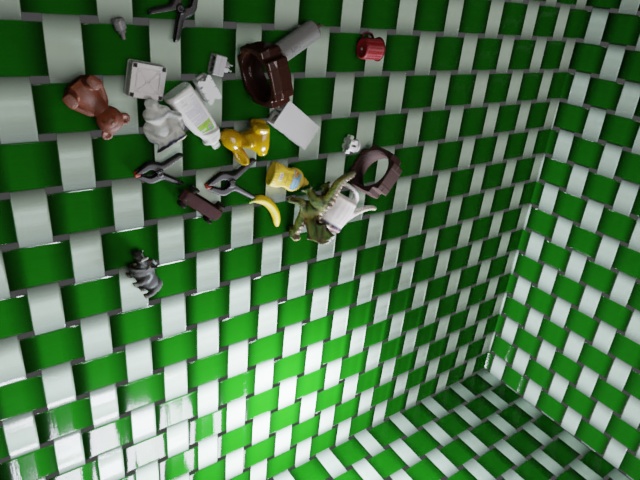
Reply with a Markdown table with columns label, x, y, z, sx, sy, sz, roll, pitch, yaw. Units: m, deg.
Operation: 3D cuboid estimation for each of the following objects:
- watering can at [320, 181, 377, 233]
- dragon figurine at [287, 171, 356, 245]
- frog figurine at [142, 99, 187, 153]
| label | x | y | z | sx | sy | sz | roll | pitch | yaw |
| --- | --- | --- | --- | --- | --- | --- | --- | --- | --- |
| watering can | 0.107 | -0.127 | 2.270 | 0.344 | 0.105 | 0.224 | 28 | 96 | -44 |
| dragon figurine | 0.006 | -0.104 | 2.074 | 0.123 | 0.406 | 0.244 | -8 | 80 | -52 |
| frog figurine | -0.508 | -0.378 | 1.635 | 0.136 | 0.125 | 0.157 | -17 | 122 | 23 |
